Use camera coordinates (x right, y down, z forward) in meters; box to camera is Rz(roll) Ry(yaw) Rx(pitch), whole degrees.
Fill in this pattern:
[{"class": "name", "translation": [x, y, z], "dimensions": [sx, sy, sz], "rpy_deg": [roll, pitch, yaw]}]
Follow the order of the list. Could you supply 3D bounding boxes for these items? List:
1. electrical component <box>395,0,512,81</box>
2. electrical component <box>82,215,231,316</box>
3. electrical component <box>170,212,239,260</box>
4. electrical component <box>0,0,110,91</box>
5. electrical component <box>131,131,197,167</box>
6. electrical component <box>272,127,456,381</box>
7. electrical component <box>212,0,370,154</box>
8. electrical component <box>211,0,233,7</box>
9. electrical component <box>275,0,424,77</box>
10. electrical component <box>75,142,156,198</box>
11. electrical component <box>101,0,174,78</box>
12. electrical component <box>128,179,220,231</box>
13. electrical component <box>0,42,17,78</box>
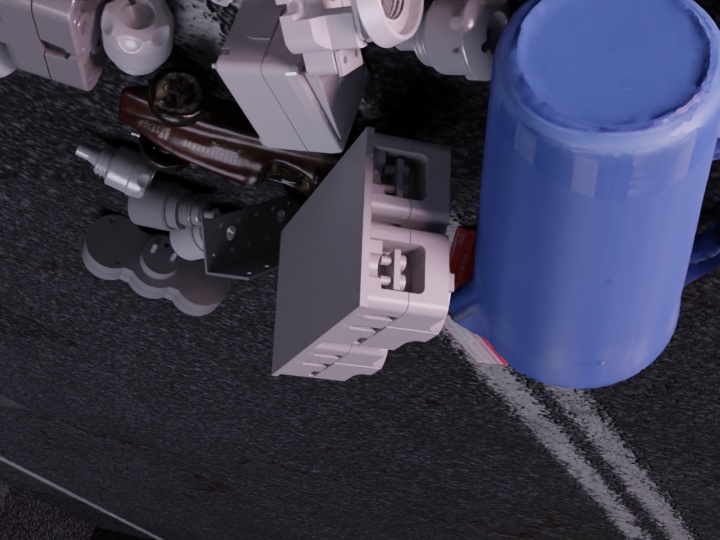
[{"class": "electrical component", "translation": [0.046, -0.124, 0.565], "dimensions": [0.062, 0.048, 0.048], "rpy_deg": [9, 156, 38]}, {"class": "electrical component", "translation": [-0.183, -0.008, 0.982], "dimensions": [0.138, 0.052, 0.074], "rpy_deg": [24, 156, -11]}, {"class": "electrical component", "translation": [-0.127, -0.031, 0.903], "dimensions": [0.040, 0.040, 0.078], "rpy_deg": [34, 153, -33]}, {"class": "electrical component", "translation": [-0.187, -0.158, 0.650], "dimensions": [0.059, 0.053, 0.095], "rpy_deg": [18, 157, 1]}, {"class": "electrical component", "translation": [-0.120, -0.092, 0.763], "dimensions": [0.078, 0.040, 0.040], "rpy_deg": [19, 157, -1]}, {"class": "electrical component", "translation": [0.000, 0.000, 0.679], "dimensions": [0.060, 0.105, 0.186], "rpy_deg": [8, 161, -17]}, {"class": "electrical component", "translation": [-0.032, -0.112, 0.626], "dimensions": [0.061, 0.061, 0.096], "rpy_deg": [8, 155, 24]}, {"class": "electrical component", "translation": [-0.076, -0.185, 0.505], "dimensions": [0.062, 0.061, 0.096], "rpy_deg": [19, 149, -1]}, {"class": "electrical component", "translation": [-0.004, -0.139, 0.541], "dimensions": [0.057, 0.058, 0.078], "rpy_deg": [1, 116, 30]}, {"class": "electrical component", "translation": [-0.194, -0.083, 0.847], "dimensions": [0.061, 0.035, 0.035], "rpy_deg": [25, 156, -7]}, {"class": "electrical component", "translation": [-0.137, -0.141, 0.663], "dimensions": [0.043, 0.043, 0.062], "rpy_deg": [20, 159, -3]}, {"class": "electrical component", "translation": [-0.152, -0.051, 0.878], "dimensions": [0.078, 0.040, 0.040], "rpy_deg": [11, 156, 17]}, {"class": "electrical component", "translation": [-0.265, -0.162, 0.699], "dimensions": [0.095, 0.053, 0.059], "rpy_deg": [4, 153, 31]}]
